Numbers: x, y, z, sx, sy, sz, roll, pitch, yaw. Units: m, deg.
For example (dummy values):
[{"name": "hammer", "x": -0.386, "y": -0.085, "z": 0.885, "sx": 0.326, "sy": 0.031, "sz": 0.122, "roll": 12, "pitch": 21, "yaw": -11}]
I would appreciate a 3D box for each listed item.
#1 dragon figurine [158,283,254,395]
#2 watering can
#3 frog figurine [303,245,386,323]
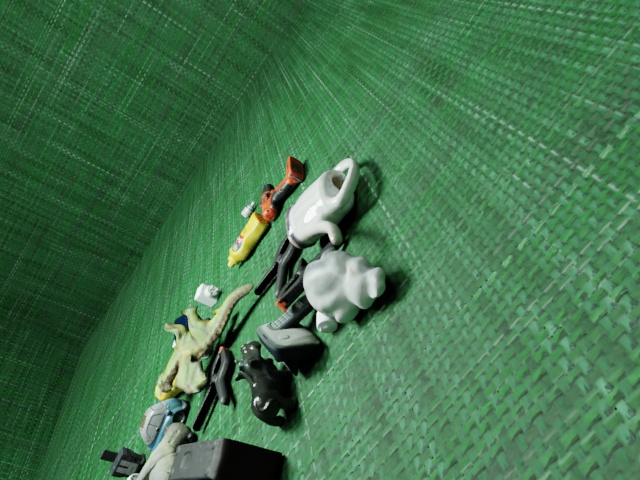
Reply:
[{"name": "dragon figurine", "x": -0.318, "y": 0.296, "z": 1.394, "sx": 0.405, "sy": 0.121, "sz": 0.248, "roll": -34, "pitch": 46, "yaw": 30}, {"name": "watering can", "x": 0.004, "y": -0.059, "z": 1.164, "sx": 0.220, "sy": 0.103, "sz": 0.356, "roll": -43, "pitch": 19, "yaw": 34}, {"name": "frog figurine", "x": 0.046, "y": 0.087, "z": 0.931, "sx": 0.160, "sy": 0.123, "sz": 0.136, "roll": 22, "pitch": 116, "yaw": 58}]
